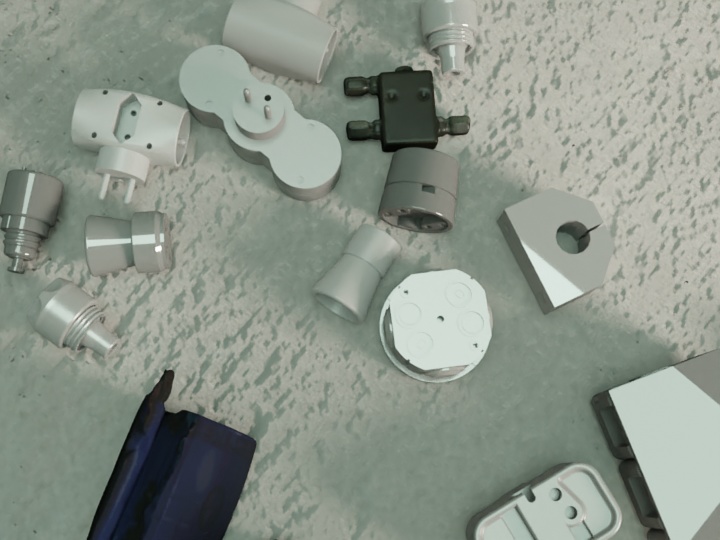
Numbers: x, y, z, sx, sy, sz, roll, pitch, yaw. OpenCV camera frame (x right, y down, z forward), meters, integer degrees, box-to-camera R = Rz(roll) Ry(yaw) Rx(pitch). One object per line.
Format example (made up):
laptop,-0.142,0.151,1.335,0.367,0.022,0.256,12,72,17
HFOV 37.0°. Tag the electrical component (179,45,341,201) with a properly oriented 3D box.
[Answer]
electrical component,-0.072,-0.110,0.775,0.138,0.073,0.052,40,81,6

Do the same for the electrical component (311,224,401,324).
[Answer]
electrical component,0.000,0.000,0.774,0.044,0.044,0.065,31,75,4

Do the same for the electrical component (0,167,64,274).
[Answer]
electrical component,-0.240,-0.036,0.774,0.040,0.040,0.078,9,79,0

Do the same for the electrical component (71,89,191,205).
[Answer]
electrical component,-0.170,-0.087,0.784,0.077,0.043,0.079,11,79,1

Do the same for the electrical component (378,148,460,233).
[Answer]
electrical component,0.044,-0.058,0.779,0.055,0.055,0.047,11,75,1

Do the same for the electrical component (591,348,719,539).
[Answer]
electrical component,0.233,0.140,0.741,0.089,0.061,0.150,-20,80,-5

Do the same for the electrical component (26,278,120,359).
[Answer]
electrical component,-0.199,0.038,0.759,0.062,0.043,0.043,35,80,3

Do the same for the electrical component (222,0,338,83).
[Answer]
electrical component,-0.053,-0.189,0.806,0.077,0.044,0.079,21,79,3

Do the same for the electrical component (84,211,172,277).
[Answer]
electrical component,-0.165,-0.019,0.770,0.055,0.045,0.045,-4,79,-3

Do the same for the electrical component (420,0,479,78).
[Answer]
electrical component,0.068,-0.176,0.808,0.043,0.043,0.062,-3,80,-2

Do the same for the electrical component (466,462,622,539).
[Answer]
electrical component,0.123,0.173,0.733,0.095,0.059,0.053,-30,81,-7

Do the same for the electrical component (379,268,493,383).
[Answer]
electrical component,0.055,0.038,0.761,0.080,0.051,0.080,0,79,-1
